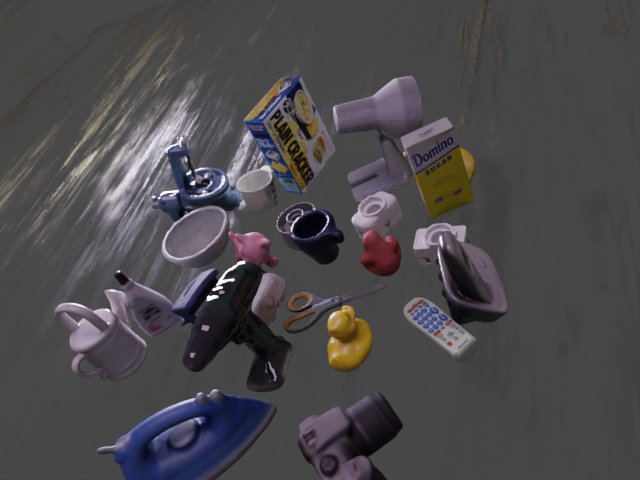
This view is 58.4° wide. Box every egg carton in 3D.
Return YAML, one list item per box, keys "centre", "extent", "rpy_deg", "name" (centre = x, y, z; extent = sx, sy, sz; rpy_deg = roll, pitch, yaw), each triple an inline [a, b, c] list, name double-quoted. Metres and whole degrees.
- centre: [-0.127, 0.128, 1.084]
  extent: [0.107, 0.070, 0.150]
  rpy_deg: [-2, 47, 29]
  name: "egg carton"

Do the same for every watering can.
- centre: [-0.433, 0.178, 1.118]
  extent: [0.100, 0.195, 0.172]
  rpy_deg: [-19, 41, 13]
  name: "watering can"

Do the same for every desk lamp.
- centre: [0.125, -0.209, 1.172]
  extent: [0.203, 0.214, 0.117]
  rpy_deg: [-23, 40, 8]
  name: "desk lamp"

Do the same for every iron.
- centre: [-0.207, 0.299, 0.897]
  extent: [0.258, 0.142, 0.118]
  rpy_deg: [-32, 40, -3]
  name: "iron"

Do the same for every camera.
- centre: [0.050, 0.281, 0.795]
  extent: [0.137, 0.101, 0.142]
  rpy_deg: [-34, 40, -5]
  name: "camera"

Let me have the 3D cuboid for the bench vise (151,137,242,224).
- centre: [-0.316, -0.126, 1.344]
  extent: [0.207, 0.220, 0.121]
  rpy_deg: [-30, 40, 0]
  name: "bench vise"

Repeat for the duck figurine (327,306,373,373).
- centre: [0.039, 0.157, 0.942]
  extent: [0.077, 0.086, 0.105]
  rpy_deg: [0, 48, 31]
  name: "duck figurine"

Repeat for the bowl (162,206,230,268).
- centre: [-0.265, 0.006, 1.290]
  extent: [0.167, 0.075, 0.167]
  rpy_deg: [-16, 42, 16]
  name: "bowl"

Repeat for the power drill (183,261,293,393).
- centre: [-0.127, 0.159, 0.943]
  extent: [0.075, 0.209, 0.229]
  rpy_deg: [-9, 44, 23]
  name: "power drill"

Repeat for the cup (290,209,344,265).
- centre: [0.010, 0.004, 1.112]
  extent: [0.117, 0.095, 0.092]
  rpy_deg: [12, 55, 39]
  name: "cup"

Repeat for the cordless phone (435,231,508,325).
- centre: [0.221, 0.032, 0.887]
  extent: [0.094, 0.186, 0.147]
  rpy_deg: [-19, 41, 12]
  name: "cordless phone"

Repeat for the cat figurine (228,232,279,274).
- centre: [-0.142, 0.018, 1.171]
  extent: [0.067, 0.118, 0.127]
  rpy_deg: [-46, 42, -18]
  name: "cat figurine"

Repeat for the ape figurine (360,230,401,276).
- centre: [0.106, 0.018, 1.043]
  extent: [0.077, 0.092, 0.076]
  rpy_deg: [-25, 40, 6]
  name: "ape figurine"

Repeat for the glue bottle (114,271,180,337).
- centre: [-0.356, 0.121, 1.147]
  extent: [0.078, 0.174, 0.037]
  rpy_deg: [-37, 40, -8]
  name: "glue bottle"

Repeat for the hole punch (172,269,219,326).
- centre: [-0.246, 0.114, 1.153]
  extent: [0.100, 0.091, 0.109]
  rpy_deg: [8, 53, 37]
  name: "hole punch"
